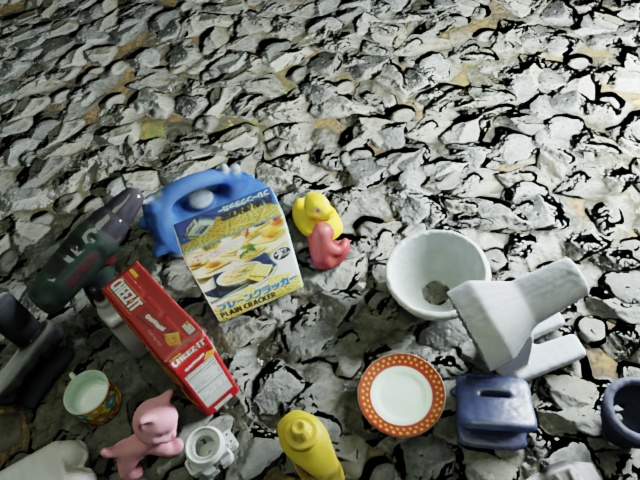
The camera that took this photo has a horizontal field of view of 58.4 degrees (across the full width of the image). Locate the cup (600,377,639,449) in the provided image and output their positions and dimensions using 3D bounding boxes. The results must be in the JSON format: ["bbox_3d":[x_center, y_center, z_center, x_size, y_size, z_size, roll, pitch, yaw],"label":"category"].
[{"bbox_3d":[0.426,0.234,0.779,0.091,0.095,0.118,26,62,24],"label":"cup"}]

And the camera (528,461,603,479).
[{"bbox_3d":[0.300,0.356,0.705,0.143,0.101,0.136,-17,55,-4],"label":"camera"}]

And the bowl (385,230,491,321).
[{"bbox_3d":[0.190,0.069,0.938,0.167,0.075,0.167,-3,55,5],"label":"bowl"}]

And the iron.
[{"bbox_3d":[-0.213,-0.078,1.052,0.258,0.142,0.118,-28,56,-12],"label":"iron"}]

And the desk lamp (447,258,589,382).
[{"bbox_3d":[0.281,0.115,0.808,0.203,0.214,0.117,-20,55,-7],"label":"desk lamp"}]

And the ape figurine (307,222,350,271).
[{"bbox_3d":[0.009,0.004,0.997,0.077,0.092,0.076,28,63,24],"label":"ape figurine"}]

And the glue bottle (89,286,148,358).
[{"bbox_3d":[-0.323,0.122,0.907,0.037,0.173,0.078,-35,58,-17],"label":"glue bottle"}]

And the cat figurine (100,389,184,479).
[{"bbox_3d":[-0.252,0.277,0.822,0.128,0.118,0.067,-31,57,-14],"label":"cat figurine"}]

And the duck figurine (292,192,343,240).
[{"bbox_3d":[-0.009,-0.054,1.043,0.104,0.086,0.078,34,65,27],"label":"duck figurine"}]

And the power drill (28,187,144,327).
[{"bbox_3d":[-0.350,0.046,0.942,0.075,0.209,0.230,30,64,25],"label":"power drill"}]

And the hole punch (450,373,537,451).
[{"bbox_3d":[0.241,0.233,0.805,0.108,0.091,0.101,1,55,8],"label":"hole punch"}]

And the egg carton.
[{"bbox_3d":[-0.395,0.357,0.815,0.150,0.069,0.107,-29,56,-13],"label":"egg carton"}]

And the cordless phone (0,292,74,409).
[{"bbox_3d":[-0.484,0.170,0.887,0.094,0.185,0.148,14,58,17],"label":"cordless phone"}]
